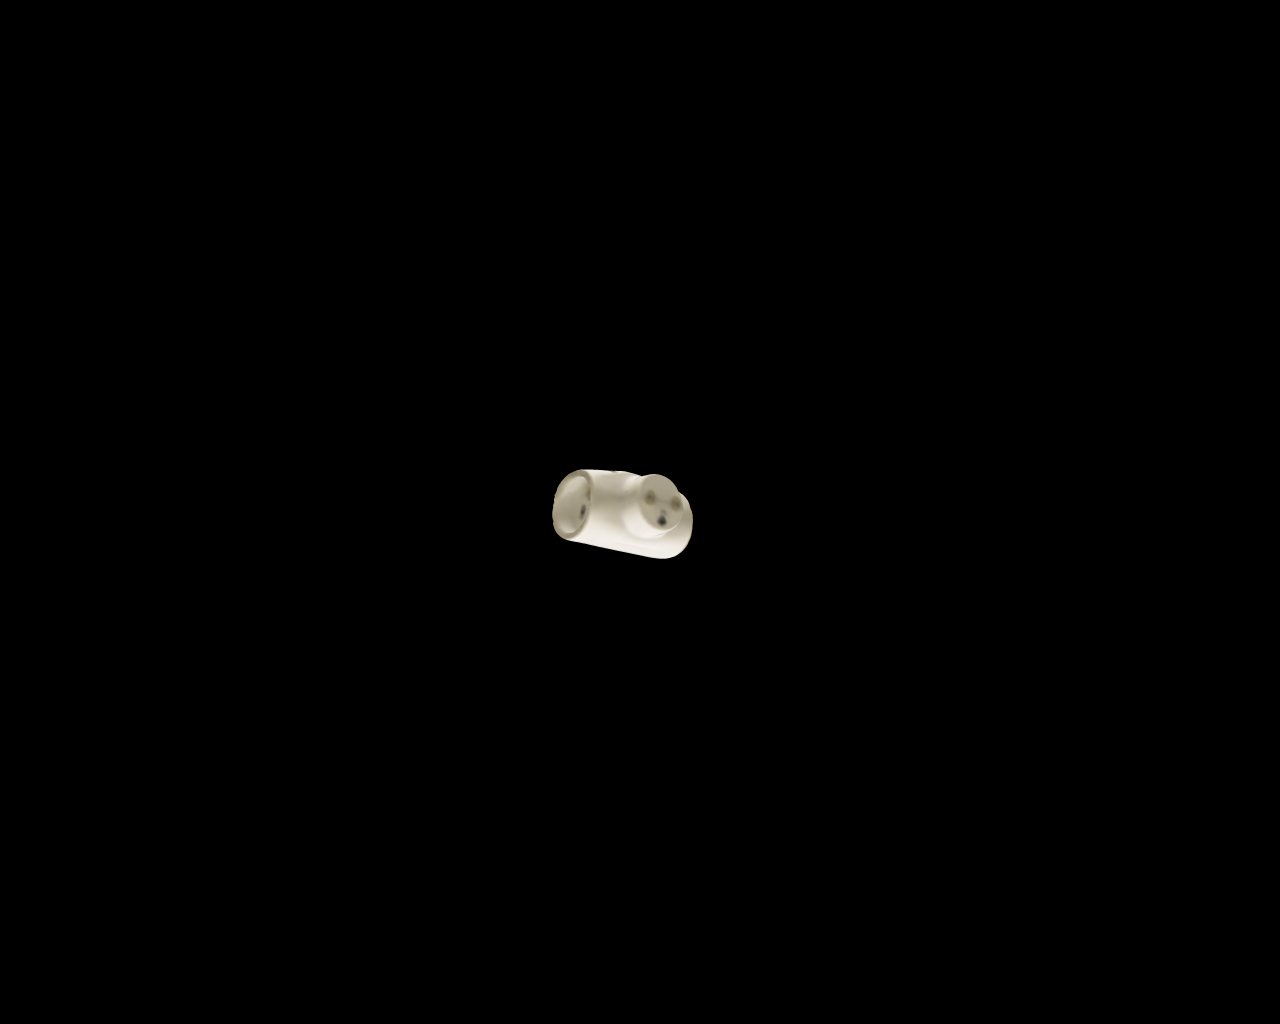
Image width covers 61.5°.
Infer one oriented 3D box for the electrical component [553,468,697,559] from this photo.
[{"bbox_3d":[0.001,-0.003,0.650,0.077,0.043,0.079,13,-22,-36],"label":"electrical component"}]
